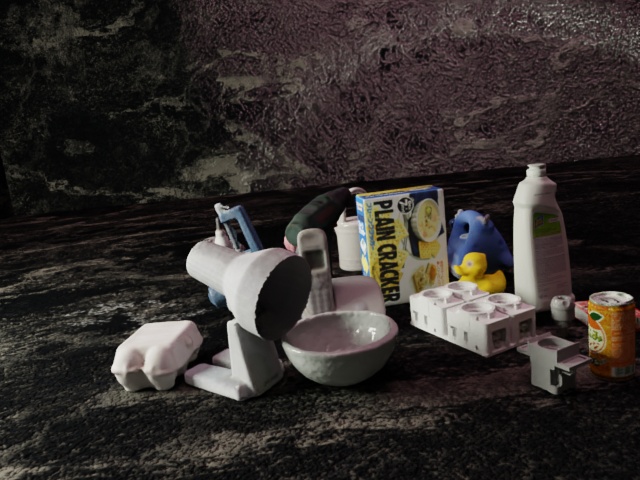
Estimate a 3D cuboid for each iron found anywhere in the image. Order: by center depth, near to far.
[{"bbox_3d":[0.332,-0.005,1.270,0.118,0.141,0.258,-7,12,-5],"label":"iron"}]

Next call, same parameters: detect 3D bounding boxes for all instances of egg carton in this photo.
[{"bbox_3d":[-0.249,0.177,0.894,0.107,0.069,0.150,-5,12,8],"label":"egg carton"}]

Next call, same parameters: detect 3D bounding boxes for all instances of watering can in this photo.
[{"bbox_3d":[0.082,-0.031,1.389,0.172,0.194,0.101,2,15,34],"label":"watering can"}]

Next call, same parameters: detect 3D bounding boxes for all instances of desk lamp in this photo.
[{"bbox_3d":[-0.109,0.108,0.802,0.202,0.214,0.118,3,15,36],"label":"desk lamp"}]

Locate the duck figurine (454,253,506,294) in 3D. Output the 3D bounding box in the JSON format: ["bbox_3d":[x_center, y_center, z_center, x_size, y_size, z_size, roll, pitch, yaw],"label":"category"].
[{"bbox_3d":[0.302,0.066,1.092,0.104,0.086,0.077,-8,12,-6],"label":"duck figurine"}]

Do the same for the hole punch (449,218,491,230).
[{"bbox_3d":[0.383,-0.023,1.447,0.108,0.091,0.101,-1,13,22],"label":"hole punch"}]

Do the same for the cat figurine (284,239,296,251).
[{"bbox_3d":[-0.058,0.019,1.412,0.067,0.118,0.128,-5,12,7],"label":"cat figurine"}]

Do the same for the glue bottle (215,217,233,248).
[{"bbox_3d":[-0.217,0.033,1.297,0.037,0.173,0.078,-2,13,18],"label":"glue bottle"}]

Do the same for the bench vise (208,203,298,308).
[{"bbox_3d":[-0.139,0.023,1.194,0.208,0.220,0.121,-12,14,-25],"label":"bench vise"}]

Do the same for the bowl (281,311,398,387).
[{"bbox_3d":[0.030,0.161,0.816,0.167,0.075,0.167,-6,12,2],"label":"bowl"}]

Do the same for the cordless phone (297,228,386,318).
[{"bbox_3d":[0.032,0.068,0.984,0.148,0.185,0.094,-9,13,-11],"label":"cordless phone"}]

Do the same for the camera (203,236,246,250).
[{"bbox_3d":[-0.238,0.037,1.461,0.142,0.101,0.137,0,14,25],"label":"camera"}]

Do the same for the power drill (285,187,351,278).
[{"bbox_3d":[0.011,0.004,1.230,0.075,0.208,0.230,1,14,30],"label":"power drill"}]
